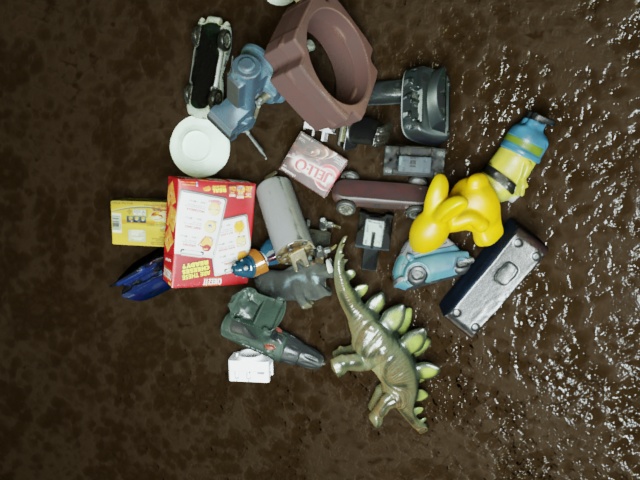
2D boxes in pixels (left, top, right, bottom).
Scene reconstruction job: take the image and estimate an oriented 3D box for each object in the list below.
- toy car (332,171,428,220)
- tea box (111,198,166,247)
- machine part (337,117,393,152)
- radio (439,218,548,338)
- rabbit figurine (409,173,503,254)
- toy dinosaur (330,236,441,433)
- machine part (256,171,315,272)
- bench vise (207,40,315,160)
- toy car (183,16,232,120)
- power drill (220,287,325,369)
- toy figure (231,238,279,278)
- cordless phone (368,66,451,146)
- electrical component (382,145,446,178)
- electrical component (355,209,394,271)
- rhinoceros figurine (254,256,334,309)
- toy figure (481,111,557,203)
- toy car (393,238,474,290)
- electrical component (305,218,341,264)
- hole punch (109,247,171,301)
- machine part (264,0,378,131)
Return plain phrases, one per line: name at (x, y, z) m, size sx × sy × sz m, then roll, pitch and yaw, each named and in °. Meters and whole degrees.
toy car at (0.125, -0.086, 1.060) m, size 0.202 × 0.053 × 0.089 m, roll 4°, pitch 55°, yaw 4°
tea box at (-0.349, -0.038, 1.141) m, size 0.170 × 0.068 × 0.098 m, roll 4°, pitch 100°, yaw 6°
machine part at (0.080, -0.207, 1.033) m, size 0.039 × 0.139 × 0.084 m, roll 6°, pitch 99°, yaw -37°
radio at (0.328, 0.072, 1.030) m, size 0.073 × 0.131 × 0.229 m, roll 36°, pitch 102°, yaw 3°
rabbit figurine at (0.240, -0.039, 0.980) m, size 0.173 × 0.162 × 0.122 m, roll -29°, pitch 56°, yaw -7°
toy dinosaur at (0.120, 0.217, 1.097) m, size 0.198 × 0.105 × 0.470 m, roll -32°, pitch 106°, yaw 4°
machine part at (-0.071, -0.040, 1.054) m, size 0.079 × 0.079 × 0.243 m, roll -29°, pitch 57°, yaw 11°
bench vise at (-0.102, -0.296, 1.027) m, size 0.129 × 0.223 × 0.240 m, roll 41°, pitch 70°, yaw 16°
toy car at (-0.225, -0.344, 1.081) m, size 0.074 × 0.056 × 0.201 m, roll 13°, pitch 100°, yaw 12°
power drill at (-0.098, 0.182, 1.091) m, size 0.232 × 0.207 × 0.086 m, roll 18°, pitch 66°, yaw 12°
toy figure at (-0.110, 0.034, 1.091) m, size 0.154 × 0.064 × 0.057 m, roll -34°, pitch 93°, yaw -23°
cordless phone at (0.153, -0.252, 1.020) m, size 0.184 × 0.088 × 0.146 m, roll 0°, pitch 77°, yaw 17°
electrical component at (0.176, -0.149, 1.015) m, size 0.115 × 0.134 × 0.058 m, roll 3°, pitch 102°, yaw 8°
electrical component at (0.109, 0.000, 1.092) m, size 0.075 × 0.048 × 0.119 m, roll 4°, pitch 100°, yaw 8°
rhinoceros figurine at (-0.041, 0.086, 1.121) m, size 0.190 × 0.073 × 0.112 m, roll -10°, pitch 87°, yaw 11°
toy figure at (0.368, -0.155, 1.015) m, size 0.089 × 0.082 × 0.180 m, roll 27°, pitch 107°, yaw 14°
toy car at (0.213, 0.036, 1.059) m, size 0.162 × 0.109 × 0.103 m, roll -16°, pitch 79°, yaw 2°
electrical component at (-0.003, -0.002, 1.085) m, size 0.078 × 0.102 × 0.045 m, roll 17°, pitch 137°, yaw -1°
hole punch at (-0.358, 0.081, 1.143) m, size 0.142 × 0.116 × 0.092 m, roll -26°, pitch 103°, yaw 12°
machine part at (0.006, -0.314, 0.964) m, size 0.087 × 0.201 × 0.201 m, roll -9°, pitch 141°, yaw 40°
